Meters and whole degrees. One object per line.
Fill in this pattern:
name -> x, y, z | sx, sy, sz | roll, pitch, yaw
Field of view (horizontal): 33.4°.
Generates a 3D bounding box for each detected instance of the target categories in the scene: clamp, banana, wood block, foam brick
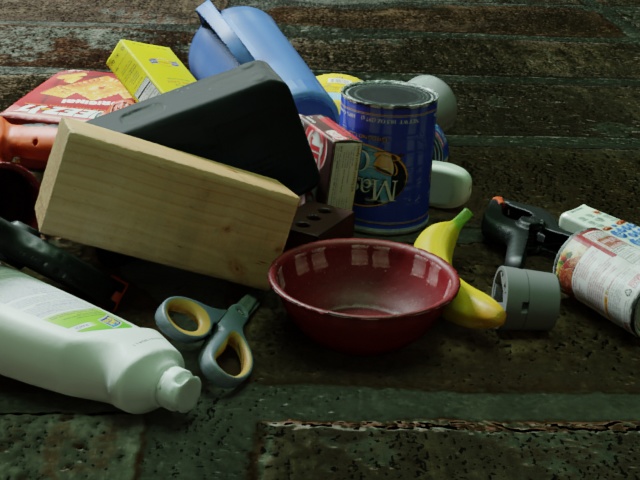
clamp -> -0.263, 0.001, 0.904 | 0.209, 0.036, 0.165 | 31, -10, -27
banana -> 0.117, 0.030, 0.961 | 0.070, 0.037, 0.198 | -36, 25, 17
wood block -> -0.135, -0.032, 0.937 | 0.205, 0.090, 0.091 | 16, 9, -20
foam brick -> -0.007, 0.001, 1.023 | 0.053, 0.051, 0.078 | 14, 25, 25
clamp -> 0.205, -0.001, 1.068 | 0.120, 0.039, 0.172 | -3, 19, -26

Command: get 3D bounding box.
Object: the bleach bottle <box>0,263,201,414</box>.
bleach bottle -> -0.202, 0.078, 0.808 | 0.251, 0.068, 0.102 | 18, 18, 28

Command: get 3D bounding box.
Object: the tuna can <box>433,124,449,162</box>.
tuna can -> 0.105, -0.101, 1.232 | 0.086, 0.086, 0.033 | 10, 22, 18

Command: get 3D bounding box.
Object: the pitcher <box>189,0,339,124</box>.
pitcher -> -0.074, -0.196, 1.340 | 0.149, 0.145, 0.243 | 1, 31, -28

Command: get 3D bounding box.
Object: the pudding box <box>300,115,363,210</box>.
pudding box -> 0.004, -0.063, 1.097 | 0.039, 0.113, 0.090 | -4, 23, -23

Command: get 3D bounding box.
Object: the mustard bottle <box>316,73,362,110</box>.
mustard bottle -> 0.021, -0.172, 1.427 | 0.096, 0.058, 0.191 | 8, 23, 1

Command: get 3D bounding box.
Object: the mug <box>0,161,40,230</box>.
mug -> -0.319, -0.035, 1.051 | 0.117, 0.093, 0.082 | 23, 1, -39

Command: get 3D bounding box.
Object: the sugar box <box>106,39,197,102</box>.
sugar box -> -0.173, -0.167, 1.289 | 0.176, 0.048, 0.093 | 47, 26, 22

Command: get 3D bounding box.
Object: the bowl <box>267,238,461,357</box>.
bowl -> 0.036, 0.053, 0.901 | 0.162, 0.055, 0.162 | 2, 23, -1

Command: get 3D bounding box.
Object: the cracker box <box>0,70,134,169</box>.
cracker box -> -0.284, -0.151, 1.330 | 0.164, 0.072, 0.213 | 6, 24, 6

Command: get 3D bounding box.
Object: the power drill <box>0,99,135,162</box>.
power drill -> -0.287, -0.079, 1.148 | 0.187, 0.057, 0.184 | 0, 44, 5

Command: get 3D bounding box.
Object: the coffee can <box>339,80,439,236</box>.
coffee can -> 0.069, -0.088, 1.127 | 0.103, 0.140, 0.103 | 2, 23, -1

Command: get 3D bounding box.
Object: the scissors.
scissors -> -0.085, 0.056, 0.884 | 0.096, 0.016, 0.201 | 36, 19, -14

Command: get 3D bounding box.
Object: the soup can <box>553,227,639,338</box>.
soup can -> 0.265, 0.038, 0.941 | 0.068, 0.068, 0.102 | -10, 26, -27
